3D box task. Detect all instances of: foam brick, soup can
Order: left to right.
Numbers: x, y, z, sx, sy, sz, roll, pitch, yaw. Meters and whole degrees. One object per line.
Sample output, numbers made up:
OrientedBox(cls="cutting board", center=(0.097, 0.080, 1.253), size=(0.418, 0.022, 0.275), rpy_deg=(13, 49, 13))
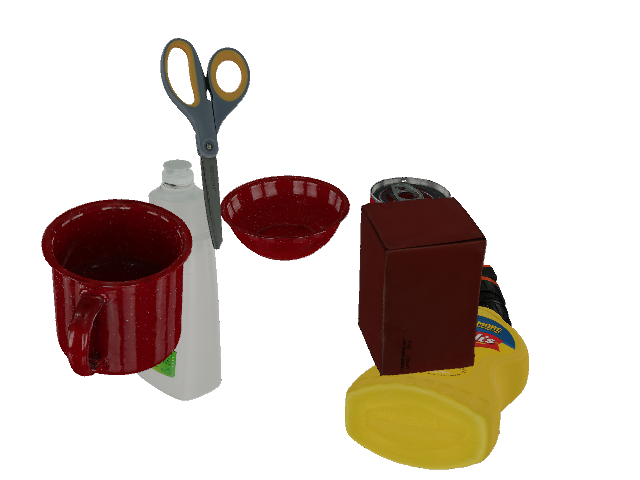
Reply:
OrientedBox(cls="soup can", center=(0.074, 0.005, 0.921), size=(0.068, 0.102, 0.068), rpy_deg=(2, 26, -1))
OrientedBox(cls="foam brick", center=(0.050, 0.023, 0.552), size=(0.053, 0.078, 0.051), rpy_deg=(-5, 30, -10))

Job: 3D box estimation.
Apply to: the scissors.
OrientedBox(cls="scissors", center=(-0.092, -0.100, 1.014), size=(0.096, 0.202, 0.016), rpy_deg=(-19, -2, -25))

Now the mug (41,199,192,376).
OrientedBox(cls="mug", center=(-0.132, 0.039, 0.679), size=(0.093, 0.081, 0.117), rpy_deg=(10, 35, 5))

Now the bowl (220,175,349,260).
OrientedBox(cls="bowl", center=(-0.044, -0.021, 1.337), size=(0.162, 0.055, 0.162), rpy_deg=(-1, 31, 0))

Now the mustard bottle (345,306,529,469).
OrientedBox(cls="mustard bottle", center=(0.093, 0.090, 0.744), size=(0.096, 0.058, 0.191), rpy_deg=(5, 18, 22))

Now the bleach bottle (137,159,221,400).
OrientedBox(cls="bleach bottle", center=(-0.150, 0.036, 1.105), size=(0.067, 0.251, 0.103), rpy_deg=(-21, 33, -40))

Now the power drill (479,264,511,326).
OrientedBox(cls="power drill", center=(0.164, 0.118, 1.145), size=(0.057, 0.188, 0.184), rpy_deg=(-2, 24, -3))
